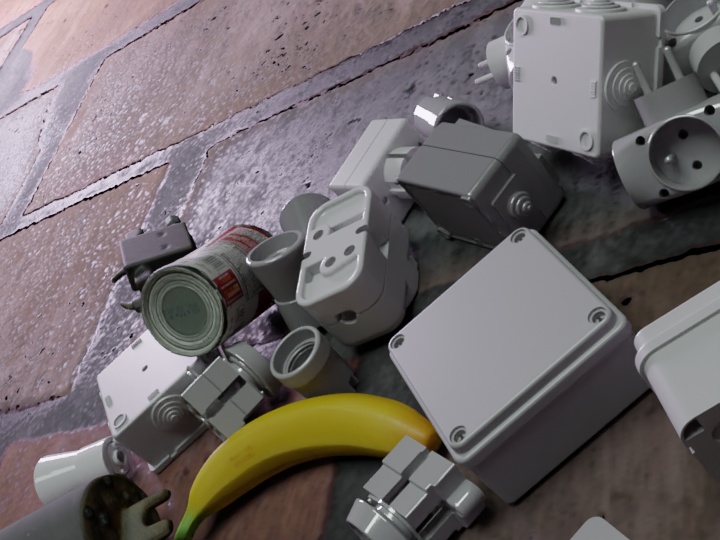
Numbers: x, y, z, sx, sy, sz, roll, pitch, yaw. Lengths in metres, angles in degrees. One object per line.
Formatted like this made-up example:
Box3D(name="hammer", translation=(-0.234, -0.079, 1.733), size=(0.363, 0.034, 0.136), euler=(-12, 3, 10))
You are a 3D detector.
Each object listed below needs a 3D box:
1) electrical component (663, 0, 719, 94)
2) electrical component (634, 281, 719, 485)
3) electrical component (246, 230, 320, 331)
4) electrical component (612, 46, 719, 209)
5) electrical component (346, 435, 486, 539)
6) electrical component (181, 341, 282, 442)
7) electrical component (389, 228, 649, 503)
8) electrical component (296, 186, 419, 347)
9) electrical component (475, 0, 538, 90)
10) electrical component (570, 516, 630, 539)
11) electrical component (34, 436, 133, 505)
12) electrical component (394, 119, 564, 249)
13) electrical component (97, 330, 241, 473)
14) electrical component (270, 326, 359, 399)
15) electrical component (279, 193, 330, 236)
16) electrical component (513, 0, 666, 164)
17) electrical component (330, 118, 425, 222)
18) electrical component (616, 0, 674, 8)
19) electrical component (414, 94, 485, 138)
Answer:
Box3D(name="electrical component", translation=(0.213, -0.132, 0.641), size=(0.077, 0.044, 0.079), euler=(-31, 35, 20))
Box3D(name="electrical component", translation=(0.184, 0.037, 0.456), size=(0.113, 0.078, 0.057), euler=(-35, 37, 15))
Box3D(name="electrical component", translation=(-0.046, 0.011, 0.746), size=(0.044, 0.065, 0.044), euler=(-22, 23, 10))
Box3D(name="electrical component", translation=(0.178, -0.084, 0.601), size=(0.077, 0.079, 0.044), euler=(-24, 2, 29))
Box3D(name="electrical component", translation=(0.026, 0.125, 0.562), size=(0.055, 0.048, 0.066), euler=(-45, 32, -15))
Box3D(name="electrical component", translation=(-0.085, 0.081, 0.724), size=(0.055, 0.066, 0.048), euler=(-47, -3, -17))
Box3D(name="electrical component", translation=(0.084, 0.047, 0.573), size=(0.109, 0.056, 0.108), euler=(-41, 33, 5))
Box3D(name="electrical component", translation=(0.000, 0.000, 0.714), size=(0.054, 0.059, 0.095), euler=(-25, 38, 28))
Box3D(name="electrical component", translation=(0.117, -0.154, 0.771), size=(0.079, 0.044, 0.077), euler=(-18, 41, 35))
Box3D(name="electrical component", translation=(0.118, 0.182, 0.384), size=(0.105, 0.060, 0.186), euler=(-48, 33, -5))
Box3D(name="electrical component", translation=(-0.200, 0.147, 0.789), size=(0.065, 0.044, 0.044), euler=(-24, 38, 21))
Box3D(name="electrical component", translation=(0.082, -0.054, 0.683), size=(0.061, 0.061, 0.096), euler=(-52, 34, -12))
Box3D(name="electrical component", translation=(-0.142, 0.084, 0.787), size=(0.100, 0.048, 0.099), euler=(-42, 34, 3))
Box3D(name="electrical component", translation=(-0.028, 0.064, 0.686), size=(0.040, 0.046, 0.040), euler=(-29, 36, 23))
Box3D(name="electrical component", translation=(-0.033, -0.021, 0.792), size=(0.044, 0.044, 0.065), euler=(-36, 39, 14))
Box3D(name="electrical component", translation=(0.137, -0.119, 0.661), size=(0.048, 0.099, 0.100), euler=(-12, 21, -27))
Box3D(name="electrical component", translation=(0.030, -0.069, 0.769), size=(0.077, 0.047, 0.065), euler=(6, 58, 51))
Box3D(name="electrical component", translation=(0.181, -0.167, 0.709), size=(0.089, 0.050, 0.055), euler=(-18, 42, 35))
Box3D(name="electrical component", translation=(0.064, -0.107, 0.784), size=(0.040, 0.040, 0.046), euler=(-45, 28, 0))
